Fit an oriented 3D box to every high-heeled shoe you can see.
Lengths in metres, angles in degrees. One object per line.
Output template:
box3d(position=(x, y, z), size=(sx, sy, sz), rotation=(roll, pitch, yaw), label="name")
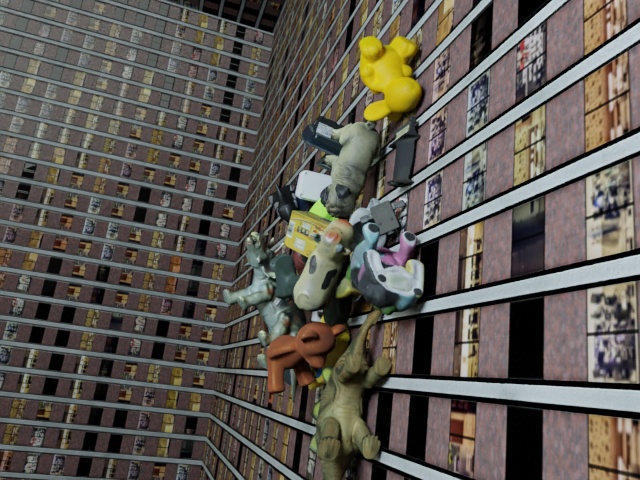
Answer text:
box3d(position=(-0.099, -0.094, 1.650), size=(0.145, 0.086, 0.248), rotation=(64, 179, 6), label="high-heeled shoe")

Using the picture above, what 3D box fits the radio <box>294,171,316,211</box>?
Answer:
box3d(position=(-0.024, -0.136, 1.618), size=(0.230, 0.073, 0.131), rotation=(-152, 75, -72), label="radio")

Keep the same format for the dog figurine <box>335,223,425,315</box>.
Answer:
box3d(position=(0.099, 0.080, 0.985), size=(0.219, 0.108, 0.191), rotation=(115, 157, -53), label="dog figurine")

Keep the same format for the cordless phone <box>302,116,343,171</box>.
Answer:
box3d(position=(0.007, -0.244, 1.445), size=(0.184, 0.146, 0.088), rotation=(153, 136, -67), label="cordless phone")

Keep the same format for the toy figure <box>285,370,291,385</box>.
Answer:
box3d(position=(-0.053, 0.310, 1.426), size=(0.058, 0.064, 0.154), rotation=(-10, -58, -66), label="toy figure")

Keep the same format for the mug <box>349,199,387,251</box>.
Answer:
box3d(position=(0.096, -0.037, 1.118), size=(0.107, 0.081, 0.109), rotation=(-92, 14, -68), label="mug")

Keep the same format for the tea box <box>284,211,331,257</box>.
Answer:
box3d(position=(-0.003, -0.004, 1.321), size=(0.170, 0.068, 0.098), rotation=(27, 107, 40), label="tea box")

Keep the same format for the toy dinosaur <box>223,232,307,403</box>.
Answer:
box3d(position=(-0.103, 0.179, 1.342), size=(0.404, 0.192, 0.131), rotation=(63, 150, 1), label="toy dinosaur")

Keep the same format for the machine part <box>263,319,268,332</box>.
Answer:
box3d(position=(-0.113, 0.214, 1.526), size=(0.202, 0.087, 0.200), rotation=(-101, 5, -52), label="machine part")

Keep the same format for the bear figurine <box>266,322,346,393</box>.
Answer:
box3d(position=(-0.028, 0.245, 1.133), size=(0.196, 0.120, 0.132), rotation=(-23, 75, 49), label="bear figurine")

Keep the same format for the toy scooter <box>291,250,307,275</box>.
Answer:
box3d(position=(-0.047, 0.052, 1.558), size=(0.184, 0.075, 0.135), rotation=(-97, 25, -57), label="toy scooter")

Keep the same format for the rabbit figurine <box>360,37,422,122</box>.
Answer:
box3d(position=(0.143, -0.315, 1.101), size=(0.173, 0.122, 0.162), rotation=(61, 143, 39), label="rabbit figurine")

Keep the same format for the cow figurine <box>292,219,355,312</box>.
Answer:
box3d(position=(0.006, 0.048, 1.041), size=(0.194, 0.086, 0.127), rotation=(-64, -11, 9), label="cow figurine")

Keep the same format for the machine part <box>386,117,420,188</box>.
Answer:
box3d(position=(0.163, -0.167, 1.057), size=(0.084, 0.039, 0.139), rotation=(-28, 50, 59), label="machine part")

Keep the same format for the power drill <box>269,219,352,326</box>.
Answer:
box3d(position=(-0.013, 0.069, 1.189), size=(0.207, 0.086, 0.231), rotation=(-2, 102, 37), label="power drill")

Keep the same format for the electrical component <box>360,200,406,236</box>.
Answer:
box3d(position=(0.127, -0.040, 1.039), size=(0.063, 0.094, 0.021), rotation=(67, -170, 10), label="electrical component")

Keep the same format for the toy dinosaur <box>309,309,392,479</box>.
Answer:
box3d(position=(0.039, 0.352, 1.008), size=(0.198, 0.105, 0.471), rotation=(140, 149, -77), label="toy dinosaur")

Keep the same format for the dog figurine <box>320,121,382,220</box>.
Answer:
box3d(position=(0.072, -0.152, 1.148), size=(0.191, 0.121, 0.172), rotation=(-82, 7, -51), label="dog figurine")
